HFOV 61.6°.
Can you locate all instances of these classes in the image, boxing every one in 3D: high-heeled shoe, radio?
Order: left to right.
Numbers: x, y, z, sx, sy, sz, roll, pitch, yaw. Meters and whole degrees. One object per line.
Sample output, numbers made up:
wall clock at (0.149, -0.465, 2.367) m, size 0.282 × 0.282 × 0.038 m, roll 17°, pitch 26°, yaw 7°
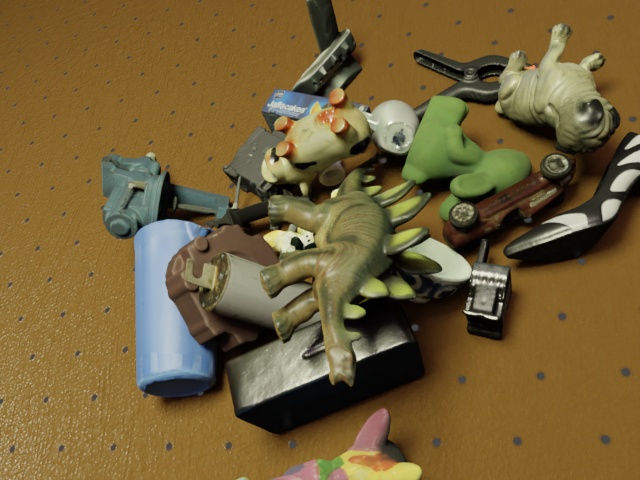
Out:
radio at (0.012, 0.160, 0.673) m, size 0.230 × 0.131 × 0.073 m, roll -23°, pitch 55°, yaw 6°
high-heeled shoe at (0.348, -0.063, 0.713) m, size 0.249 × 0.086 × 0.145 m, roll -14°, pitch 58°, yaw 3°

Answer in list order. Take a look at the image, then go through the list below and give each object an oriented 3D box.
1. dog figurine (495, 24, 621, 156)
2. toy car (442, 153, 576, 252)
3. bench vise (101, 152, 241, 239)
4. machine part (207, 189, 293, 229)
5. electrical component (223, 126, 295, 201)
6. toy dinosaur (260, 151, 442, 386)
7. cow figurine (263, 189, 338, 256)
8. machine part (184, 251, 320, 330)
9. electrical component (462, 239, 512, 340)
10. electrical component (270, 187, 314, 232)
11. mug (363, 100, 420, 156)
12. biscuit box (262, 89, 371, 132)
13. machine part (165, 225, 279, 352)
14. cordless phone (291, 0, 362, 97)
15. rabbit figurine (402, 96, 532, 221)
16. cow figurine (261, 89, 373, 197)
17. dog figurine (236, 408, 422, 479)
dog figurine at (0.320, -0.179, 0.758) m, size 0.121 × 0.172 × 0.190 m, roll 22°, pitch 57°, yaw -12°
toy car at (0.262, -0.046, 0.732) m, size 0.202 × 0.089 × 0.053 m, roll -27°, pitch 56°, yaw 2°
bench vise at (-0.256, -0.071, 0.916) m, size 0.241 × 0.128 × 0.224 m, roll 8°, pitch 24°, yaw -9°
machine part at (-0.102, -0.043, 0.851) m, size 0.139 × 0.084 × 0.039 m, roll -16°, pitch 81°, yaw 16°
electrical component at (-0.085, -0.138, 0.937) m, size 0.115 × 0.058 × 0.134 m, roll 30°, pitch 74°, yaw 30°
toy dinosaur at (0.039, -0.007, 0.658) m, size 0.199 × 0.104 × 0.472 m, roll -7°, pitch 33°, yaw 5°
cow figurine at (-0.002, -0.001, 0.818) m, size 0.167 × 0.068 × 0.098 m, roll -29°, pitch 60°, yaw 0°
machine part at (-0.067, 0.077, 0.706) m, size 0.079 × 0.243 × 0.079 m, roll -30°, pitch 49°, yaw 41°
electrical component at (0.220, 0.060, 0.693) m, size 0.048 × 0.074 × 0.119 m, roll 10°, pitch 61°, yaw 26°
electrical component at (-0.045, -0.051, 0.890) m, size 0.063 × 0.021 × 0.094 m, roll 10°, pitch 65°, yaw 26°
mug at (0.107, -0.175, 0.836) m, size 0.109 × 0.107 × 0.080 m, roll 22°, pitch 110°, yaw -7°
biscuit box at (-0.006, -0.213, 0.949) m, size 0.203 × 0.062 × 0.059 m, roll 18°, pitch 67°, yaw 28°
machine part at (-0.123, 0.064, 0.756) m, size 0.056 × 0.179 × 0.179 m, roll -29°, pitch 46°, yaw 45°
cordless phone at (-0.005, -0.345, 0.956) m, size 0.089 × 0.184 × 0.146 m, roll 32°, pitch 75°, yaw 28°
rabbit figurine at (0.216, -0.111, 0.775) m, size 0.170 × 0.121 × 0.159 m, roll 21°, pitch 62°, yaw 14°
cow figurine at (-0.010, -0.137, 0.814) m, size 0.195 × 0.127 × 0.085 m, roll -21°, pitch 60°, yaw 31°
dog figurine at (0.000, 0.278, 0.586) m, size 0.219 × 0.191 × 0.109 m, roll -43°, pitch 47°, yaw 11°
